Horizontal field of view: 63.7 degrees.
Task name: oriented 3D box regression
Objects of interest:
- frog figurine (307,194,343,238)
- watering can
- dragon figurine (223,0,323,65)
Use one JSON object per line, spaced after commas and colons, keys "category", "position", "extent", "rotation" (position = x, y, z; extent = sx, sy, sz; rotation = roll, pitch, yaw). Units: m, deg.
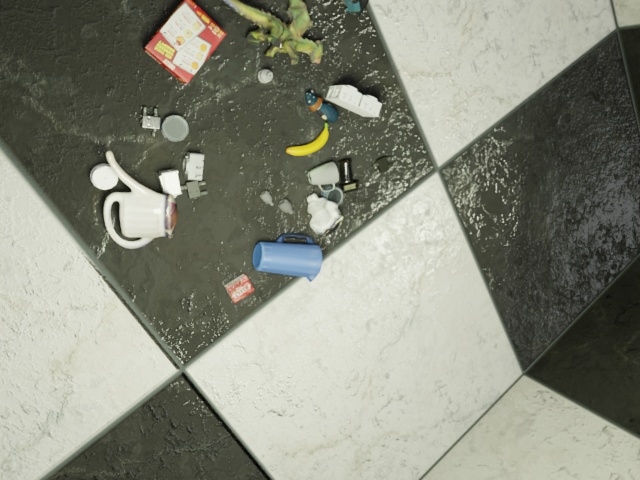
{"category": "frog figurine", "position": [0.006, -0.100, 1.990], "extent": [0.135, 0.161, 0.123], "rotation": [-49, 164, 23]}
{"category": "watering can", "position": [-0.567, -0.116, 1.627], "extent": [0.224, 0.106, 0.340], "rotation": [1, 122, -14]}
{"category": "dragon figurine", "position": [-0.134, -0.756, 1.789], "extent": [0.404, 0.122, 0.247], "rotation": [44, 62, -30]}
